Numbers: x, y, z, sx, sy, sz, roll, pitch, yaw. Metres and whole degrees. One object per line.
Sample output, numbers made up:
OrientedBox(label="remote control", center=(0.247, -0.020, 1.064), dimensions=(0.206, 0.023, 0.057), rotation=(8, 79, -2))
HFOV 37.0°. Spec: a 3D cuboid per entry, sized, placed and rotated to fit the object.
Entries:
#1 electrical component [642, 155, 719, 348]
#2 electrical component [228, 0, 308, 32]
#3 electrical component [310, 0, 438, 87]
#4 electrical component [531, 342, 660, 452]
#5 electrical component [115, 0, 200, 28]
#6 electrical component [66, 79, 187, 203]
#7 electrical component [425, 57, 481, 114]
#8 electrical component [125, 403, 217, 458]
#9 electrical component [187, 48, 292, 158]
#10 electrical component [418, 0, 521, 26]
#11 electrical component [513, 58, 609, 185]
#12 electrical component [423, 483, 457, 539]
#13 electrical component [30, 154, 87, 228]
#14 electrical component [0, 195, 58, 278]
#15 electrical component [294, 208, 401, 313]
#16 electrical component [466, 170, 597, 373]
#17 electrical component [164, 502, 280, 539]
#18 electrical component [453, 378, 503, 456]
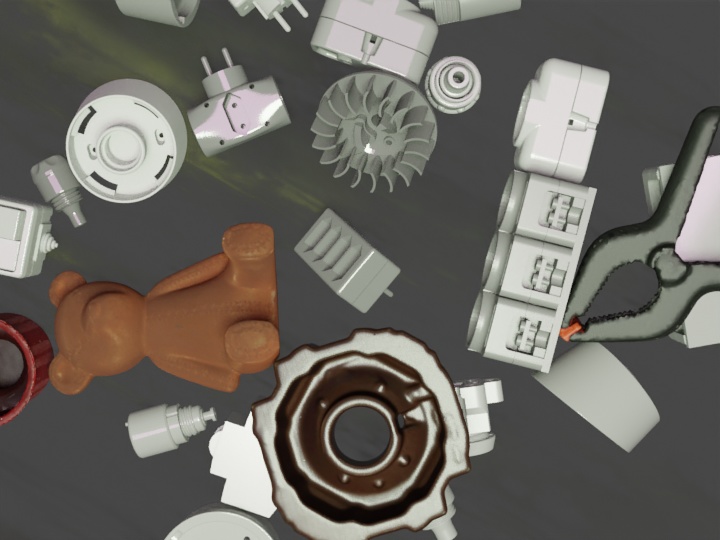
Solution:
OrientedBox(label="electrical component", center=(0.296, -0.019, 0.895), dimensions=(0.089, 0.061, 0.150), rotation=(-10, 93, 1))
OrientedBox(label="electrical component", center=(-0.075, -0.234, 0.890), dimensions=(0.066, 0.047, 0.076), rotation=(-39, 93, 2))
OrientedBox(label="electrical component", center=(0.014, -0.196, 0.889), dimensions=(0.095, 0.053, 0.059), rotation=(20, 93, -1))
OrientedBox(label="electrical component", center=(0.196, 0.105, 0.886), dimensions=(0.064, 0.099, 0.099), rotation=(-39, 93, -4))
OrientedBox(label="electrical component", center=(-0.167, -0.252, 0.862), dimensions=(0.060, 0.108, 0.108), rotation=(7, 94, 6))
OrientedBox(label="electrical component", center=(-0.197, -0.107, 0.903), dimensions=(0.099, 0.064, 0.099), rotation=(-1, 107, -3))
OrientedBox(label="electrical component", center=(0.079, -0.155, 0.887), dimensions=(0.048, 0.062, 0.048), rotation=(0, 93, 0))
OrientedBox(label="electrical component", center=(-0.161, 0.133, 0.917), dimensions=(0.078, 0.040, 0.040), rotation=(-16, 93, 1))
OrientedBox(label="electrical component", center=(-0.107, -0.145, 0.898), dimensions=(0.077, 0.043, 0.079), rotation=(-22, 93, 1))
OrientedBox(label="electrical component", center=(0.089, -0.230, 0.892), dimensions=(0.081, 0.043, 0.043), rotation=(-11, 93, 1))
OrientedBox(label="electrical component", center=(0.163, -0.124, 0.893), dimensions=(0.059, 0.053, 0.095), rotation=(14, 93, -1))
OrientedBox(label="electrical component", center=(0.062, 0.202, 0.919), dimensions=(0.043, 0.043, 0.062), rotation=(-27, 94, 2))
OrientedBox(label="electrical component", center=(-0.250, -0.065, 0.908), dimensions=(0.035, 0.035, 0.061), rotation=(-27, 95, 2))
OrientedBox(label="electrical component", center=(-0.302, -0.030, 0.897), dimensions=(0.096, 0.061, 0.061), rotation=(12, 93, -1))
OrientedBox(label="electrical component", center=(0.000, 0.000, 0.896), dimensions=(0.047, 0.083, 0.076), rotation=(-50, 130, 3))
OrientedBox(label="electrical component", center=(0.136, -0.001, 0.883), dimensions=(0.062, 0.089, 0.150), rotation=(14, 93, -1))
OrientedBox(label="electrical component", center=(-0.116, 0.250, 0.913), dimensions=(0.108, 0.060, 0.108), rotation=(0, 93, 0))
OrientedBox(label="electrical component", center=(0.083, 0.125, 0.908), dimensions=(0.078, 0.058, 0.057), rotation=(-8, 91, 1))
